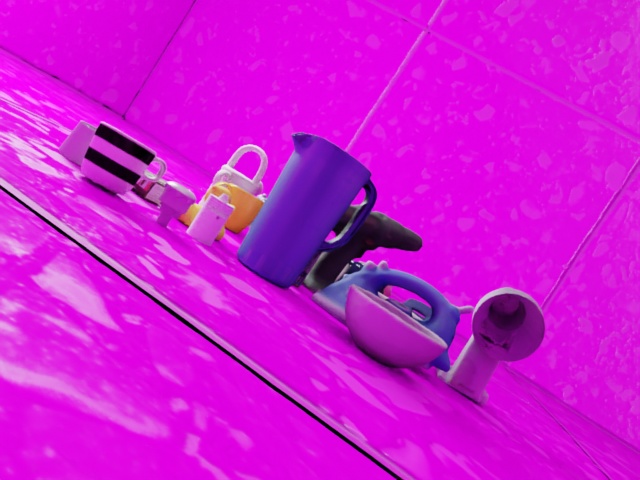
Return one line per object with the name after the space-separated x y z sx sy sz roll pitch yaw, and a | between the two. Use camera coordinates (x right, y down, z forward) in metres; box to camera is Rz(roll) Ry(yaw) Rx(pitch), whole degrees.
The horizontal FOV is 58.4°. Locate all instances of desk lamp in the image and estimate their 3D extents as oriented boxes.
0.304 0.181 1.036 0.118 0.213 0.203 33 2 8 | desk lamp

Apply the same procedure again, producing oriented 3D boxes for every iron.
0.128 0.113 0.984 0.258 0.141 0.119 33 2 7 | iron

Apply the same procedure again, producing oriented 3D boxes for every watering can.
-0.195 -0.136 1.363 0.101 0.194 0.173 32 2 0 | watering can

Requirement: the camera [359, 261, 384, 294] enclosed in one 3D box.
0.075 0.091 1.358 0.137 0.101 0.143 32 2 -20 | camera

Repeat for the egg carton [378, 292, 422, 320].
0.135 0.156 1.119 0.151 0.069 0.107 31 2 -36 | egg carton

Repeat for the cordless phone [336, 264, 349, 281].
0.011 0.004 1.242 0.147 0.185 0.094 33 2 11 | cordless phone

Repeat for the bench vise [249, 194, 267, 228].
-0.080 -0.084 1.515 0.207 0.219 0.122 33 2 8 | bench vise

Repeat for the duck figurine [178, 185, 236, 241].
-0.189 -0.055 0.975 0.077 0.086 0.105 34 2 42 | duck figurine

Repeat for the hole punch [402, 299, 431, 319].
0.237 0.198 1.407 0.108 0.091 0.101 33 2 23 | hole punch

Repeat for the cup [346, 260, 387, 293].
0.079 0.101 1.255 0.117 0.095 0.092 34 2 40 | cup

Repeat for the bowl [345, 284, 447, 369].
0.097 0.138 0.837 0.167 0.075 0.167 32 2 -1 | bowl

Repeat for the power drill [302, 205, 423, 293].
0.065 0.029 1.140 0.230 0.208 0.075 32 2 -14 | power drill

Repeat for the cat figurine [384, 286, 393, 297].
0.153 0.127 1.466 0.067 0.118 0.128 33 2 8 | cat figurine
